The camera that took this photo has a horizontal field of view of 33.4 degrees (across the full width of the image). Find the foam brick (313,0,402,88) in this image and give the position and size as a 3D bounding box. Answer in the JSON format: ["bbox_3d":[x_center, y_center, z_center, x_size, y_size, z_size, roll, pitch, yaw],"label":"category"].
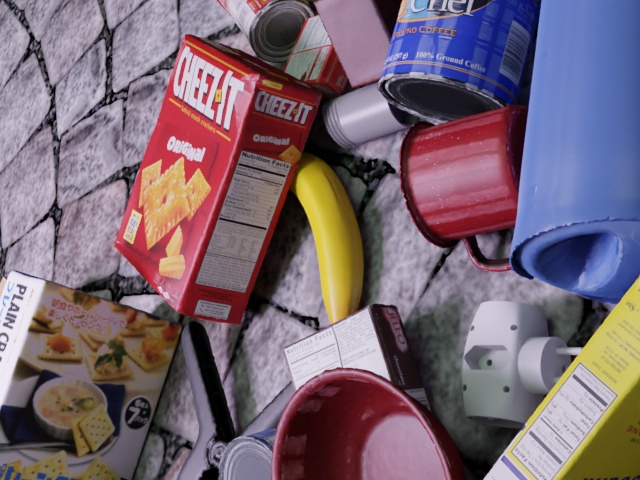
[{"bbox_3d":[0.042,-0.168,0.846,0.051,0.052,0.078,-17,103,37],"label":"foam brick"}]

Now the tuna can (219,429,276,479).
[{"bbox_3d":[-0.035,0.182,0.781,0.086,0.033,0.086,11,104,46],"label":"tuna can"}]

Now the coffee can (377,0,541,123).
[{"bbox_3d":[0.109,-0.164,0.784,0.103,0.102,0.140,7,78,47],"label":"coffee can"}]

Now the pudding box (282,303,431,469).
[{"bbox_3d":[0.029,0.113,0.771,0.090,0.039,0.113,-29,68,35],"label":"pudding box"}]

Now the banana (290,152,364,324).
[{"bbox_3d":[0.000,-0.015,0.881,0.070,0.037,0.198,-62,38,31],"label":"banana"}]

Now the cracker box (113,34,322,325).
[{"bbox_3d":[-0.097,-0.057,0.935,0.164,0.072,0.214,37,110,53],"label":"cracker box"}]

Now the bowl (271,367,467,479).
[{"bbox_3d":[0.041,0.160,0.691,0.162,0.055,0.162,3,94,46],"label":"bowl"}]

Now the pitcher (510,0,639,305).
[{"bbox_3d":[0.196,-0.092,0.646,0.149,0.145,0.243,-1,67,20],"label":"pitcher"}]

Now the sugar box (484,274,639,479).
[{"bbox_3d":[0.166,0.108,0.612,0.048,0.093,0.176,42,104,45],"label":"sugar box"}]

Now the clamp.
[{"bbox_3d":[-0.062,0.169,0.857,0.165,0.036,0.210,-3,74,38],"label":"clamp"}]

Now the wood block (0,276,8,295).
[{"bbox_3d":[-0.310,0.155,1.075,0.090,0.090,0.206,31,95,47],"label":"wood block"}]

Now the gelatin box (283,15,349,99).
[{"bbox_3d":[0.004,-0.159,0.924,0.089,0.030,0.073,7,73,63],"label":"gelatin box"}]

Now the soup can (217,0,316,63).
[{"bbox_3d":[-0.053,-0.220,0.998,0.069,0.068,0.102,-49,45,18],"label":"soup can"}]

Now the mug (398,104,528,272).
[{"bbox_3d":[0.116,-0.035,0.740,0.082,0.093,0.117,-12,95,37],"label":"mug"}]

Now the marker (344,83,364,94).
[{"bbox_3d":[0.047,-0.144,0.900,0.121,0.020,0.020,-44,47,23],"label":"marker"}]
